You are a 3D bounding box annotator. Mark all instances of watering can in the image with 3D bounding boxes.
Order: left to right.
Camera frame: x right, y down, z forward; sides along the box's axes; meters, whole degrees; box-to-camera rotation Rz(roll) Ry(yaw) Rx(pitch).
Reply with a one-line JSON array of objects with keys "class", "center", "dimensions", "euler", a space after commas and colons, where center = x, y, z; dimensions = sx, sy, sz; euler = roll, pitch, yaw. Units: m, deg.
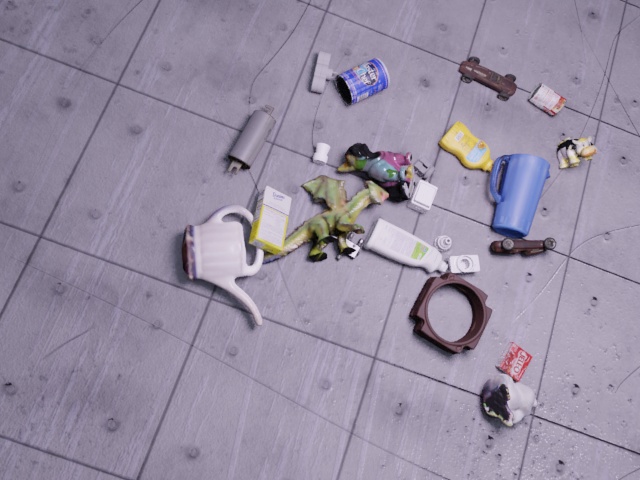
[{"class": "watering can", "center": [-0.266, 0.071, 1.429], "dimensions": [0.224, 0.103, 0.351], "euler": [-4, 78, -11]}]

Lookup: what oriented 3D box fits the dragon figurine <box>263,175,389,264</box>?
[{"class": "dragon figurine", "center": [0.005, -0.076, 1.516], "dimensions": [0.410, 0.120, 0.248], "euler": [-11, 61, 5]}]

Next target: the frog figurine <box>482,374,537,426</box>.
[{"class": "frog figurine", "center": [0.543, 0.451, 1.478], "dimensions": [0.160, 0.121, 0.139], "euler": [-3, 67, -45]}]
